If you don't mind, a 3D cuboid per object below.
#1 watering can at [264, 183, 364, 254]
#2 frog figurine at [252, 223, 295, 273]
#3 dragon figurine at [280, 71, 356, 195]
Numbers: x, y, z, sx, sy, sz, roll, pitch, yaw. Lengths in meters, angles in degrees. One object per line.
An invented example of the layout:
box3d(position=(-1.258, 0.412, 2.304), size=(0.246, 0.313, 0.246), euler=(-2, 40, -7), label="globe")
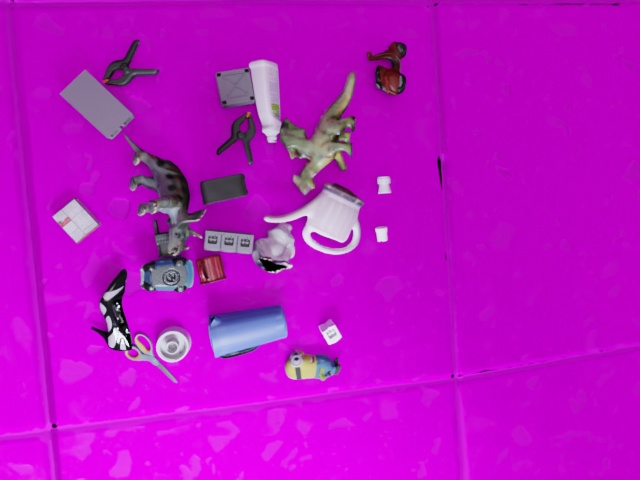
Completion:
box3d(position=(0.005, -0.084, 1.668), size=(0.345, 0.224, 0.105), euler=(24, 0, -28), label="watering can")
box3d(position=(-0.148, 0.020, 1.678), size=(0.137, 0.163, 0.120), euler=(7, -34, -8), label="frog figurine")
box3d(position=(-0.011, -0.349, 1.680), size=(0.243, 0.410, 0.122), euler=(4, 0, -2), label="dragon figurine")
